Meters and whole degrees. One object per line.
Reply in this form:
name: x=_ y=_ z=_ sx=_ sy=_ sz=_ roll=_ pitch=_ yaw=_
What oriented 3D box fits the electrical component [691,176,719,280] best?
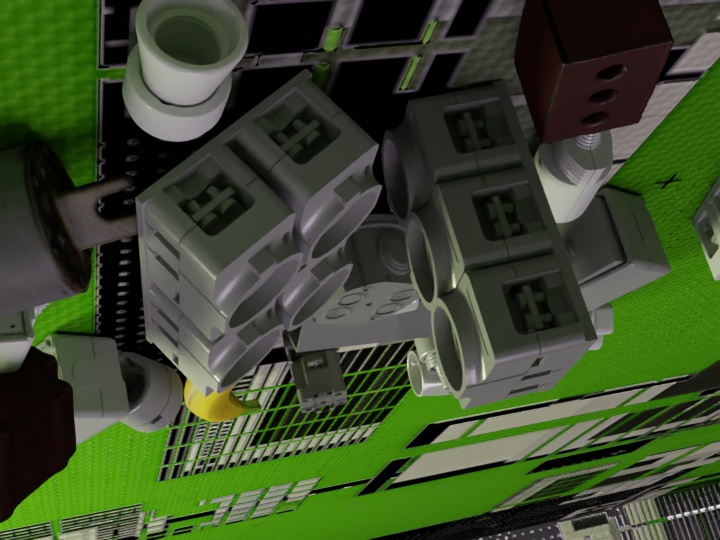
electrical component: x=0.310 y=-0.047 z=0.778 sx=0.089 sy=0.061 sz=0.150 roll=-14 pitch=159 yaw=-3

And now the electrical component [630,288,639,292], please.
electrical component: x=0.198 y=0.000 z=0.851 sx=0.079 sy=0.043 sz=0.077 roll=-5 pitch=157 yaw=-25

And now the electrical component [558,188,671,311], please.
electrical component: x=0.161 y=-0.010 z=0.773 sx=0.096 sy=0.061 sz=0.061 roll=-31 pitch=154 yaw=36

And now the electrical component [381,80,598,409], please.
electrical component: x=0.062 y=-0.011 z=0.578 sx=0.062 sy=0.150 sz=0.089 roll=-12 pitch=159 yaw=-11

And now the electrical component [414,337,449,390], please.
electrical component: x=0.071 y=0.071 z=0.919 sx=0.043 sy=0.062 sz=0.043 roll=-13 pitch=159 yaw=-5

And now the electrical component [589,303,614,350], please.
electrical component: x=0.168 y=0.042 z=0.912 sx=0.057 sy=0.058 sz=0.078 roll=-1 pitch=179 yaw=-23

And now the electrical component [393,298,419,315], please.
electrical component: x=0.006 y=0.015 z=0.763 sx=0.078 sy=0.040 sz=0.040 roll=-12 pitch=159 yaw=-7

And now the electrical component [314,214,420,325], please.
electrical component: x=0.000 y=0.000 z=0.704 sx=0.080 sy=0.051 sz=0.080 roll=-13 pitch=159 yaw=-5

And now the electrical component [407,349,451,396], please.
electrical component: x=0.090 y=0.083 z=0.990 sx=0.077 sy=0.043 sz=0.079 roll=-9 pitch=159 yaw=-15

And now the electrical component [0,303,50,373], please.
electrical component: x=-0.224 y=0.025 z=0.600 sx=0.096 sy=0.061 sz=0.061 roll=-3 pitch=156 yaw=-29

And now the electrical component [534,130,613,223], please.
electrical component: x=0.126 y=-0.064 z=0.636 sx=0.043 sy=0.043 sz=0.081 roll=-11 pitch=159 yaw=-9

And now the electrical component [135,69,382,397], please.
electrical component: x=-0.055 y=-0.007 z=0.570 sx=0.105 sy=0.060 sz=0.186 roll=-41 pitch=169 yaw=-22

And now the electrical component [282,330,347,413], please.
electrical component: x=-0.035 y=0.079 z=0.867 sx=0.042 sy=0.063 sz=0.081 roll=-14 pitch=159 yaw=-4

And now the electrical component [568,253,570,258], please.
electrical component: x=0.093 y=-0.001 z=0.726 sx=0.089 sy=0.050 sz=0.056 roll=22 pitch=146 yaw=-18

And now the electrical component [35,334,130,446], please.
electrical component: x=-0.217 y=0.092 z=0.779 sx=0.096 sy=0.061 sz=0.061 roll=-31 pitch=154 yaw=36

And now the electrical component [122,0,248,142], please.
electrical component: x=-0.074 y=-0.085 z=0.446 sx=0.045 sy=0.045 sz=0.055 roll=-6 pitch=158 yaw=-22

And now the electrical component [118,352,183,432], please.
electrical component: x=-0.171 y=0.092 z=0.824 sx=0.055 sy=0.055 sz=0.047 roll=-20 pitch=155 yaw=12
